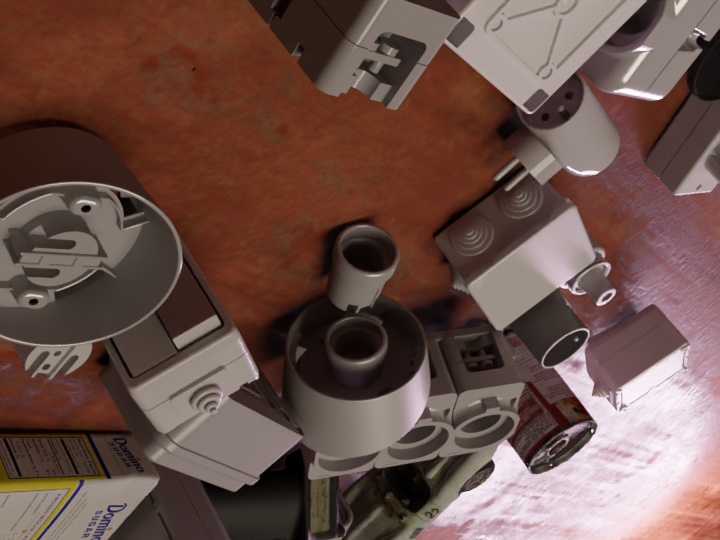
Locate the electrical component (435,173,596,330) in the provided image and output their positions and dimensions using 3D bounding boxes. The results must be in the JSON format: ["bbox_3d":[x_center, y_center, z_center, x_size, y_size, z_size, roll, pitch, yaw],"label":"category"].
[{"bbox_3d":[0.107,-0.015,0.741,0.100,0.048,0.099,-37,149,3],"label":"electrical component"}]

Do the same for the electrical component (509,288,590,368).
[{"bbox_3d":[0.136,0.036,0.813,0.044,0.077,0.079,-38,150,3],"label":"electrical component"}]

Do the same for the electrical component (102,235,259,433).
[{"bbox_3d":[-0.099,0.034,0.561,0.062,0.096,0.061,-30,148,-9],"label":"electrical component"}]

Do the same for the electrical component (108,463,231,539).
[{"bbox_3d":[-0.131,0.182,0.733,0.061,0.096,0.061,-47,147,18],"label":"electrical component"}]

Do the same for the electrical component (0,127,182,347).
[{"bbox_3d":[-0.139,-0.014,0.489,0.099,0.064,0.099,-25,148,-17],"label":"electrical component"}]

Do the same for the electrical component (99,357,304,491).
[{"bbox_3d":[-0.094,0.081,0.649,0.057,0.078,0.113,-41,149,4],"label":"electrical component"}]

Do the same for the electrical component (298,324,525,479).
[{"bbox_3d":[0.033,0.098,0.776,0.150,0.061,0.089,-7,142,-14],"label":"electrical component"}]

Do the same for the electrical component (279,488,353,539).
[{"bbox_3d":[-0.061,0.216,0.890,0.095,0.053,0.059,-11,141,-35],"label":"electrical component"}]

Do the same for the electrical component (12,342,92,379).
[{"bbox_3d":[-0.160,0.027,0.541,0.040,0.046,0.040,-25,147,-17],"label":"electrical component"}]

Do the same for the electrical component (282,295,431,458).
[{"bbox_3d":[-0.003,0.065,0.698,0.099,0.099,0.064,-23,141,-19],"label":"electrical component"}]

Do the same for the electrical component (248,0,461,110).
[{"bbox_3d":[-0.006,-0.119,0.448,0.050,0.089,0.055,4,132,-47],"label":"electrical component"}]

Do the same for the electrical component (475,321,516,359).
[{"bbox_3d":[0.089,0.076,0.857,0.078,0.040,0.040,-48,147,21],"label":"electrical component"}]

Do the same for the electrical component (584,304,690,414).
[{"bbox_3d":[0.251,0.084,1.005,0.096,0.061,0.061,-33,150,-4],"label":"electrical component"}]

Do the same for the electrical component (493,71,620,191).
[{"bbox_3d":[0.116,-0.079,0.667,0.079,0.043,0.077,-42,149,11],"label":"electrical component"}]

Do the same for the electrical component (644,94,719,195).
[{"bbox_3d":[0.262,-0.085,0.770,0.047,0.075,0.083,-8,140,-38],"label":"electrical component"}]

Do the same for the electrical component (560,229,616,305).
[{"bbox_3d":[0.166,-0.002,0.803,0.043,0.062,0.043,-25,148,-17],"label":"electrical component"}]

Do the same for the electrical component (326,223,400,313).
[{"bbox_3d":[0.000,0.000,0.668,0.040,0.040,0.046,-18,152,-26],"label":"electrical component"}]

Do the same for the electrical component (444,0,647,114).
[{"bbox_3d":[0.087,-0.147,0.533,0.109,0.056,0.109,-45,148,15],"label":"electrical component"}]

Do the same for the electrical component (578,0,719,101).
[{"bbox_3d":[0.165,-0.147,0.611,0.059,0.053,0.095,-1,135,-44],"label":"electrical component"}]
